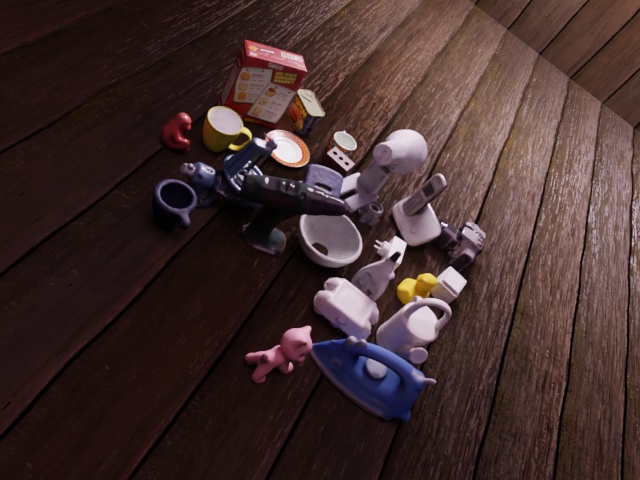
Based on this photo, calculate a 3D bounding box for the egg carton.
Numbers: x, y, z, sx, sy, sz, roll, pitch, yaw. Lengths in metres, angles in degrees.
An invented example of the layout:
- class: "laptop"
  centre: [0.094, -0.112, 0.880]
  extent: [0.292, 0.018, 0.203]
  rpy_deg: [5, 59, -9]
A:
- class: "egg carton"
  centre: [0.059, 0.157, 1.292]
  extent: [0.150, 0.069, 0.107]
  rpy_deg: [38, 45, -1]

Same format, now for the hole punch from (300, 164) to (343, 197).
- class: "hole punch"
  centre: [0.002, -0.125, 1.460]
  extent: [0.109, 0.091, 0.101]
  rpy_deg: [18, 49, -20]

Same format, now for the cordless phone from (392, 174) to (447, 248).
- class: "cordless phone"
  centre: [0.286, -0.078, 1.537]
  extent: [0.094, 0.184, 0.147]
  rpy_deg: [-4, 58, -34]

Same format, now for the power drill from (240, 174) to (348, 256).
- class: "power drill"
  centre: [-0.080, -0.057, 1.272]
  extent: [0.230, 0.208, 0.075]
  rpy_deg: [20, 48, -18]

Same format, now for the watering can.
- class: "watering can"
  centre: [0.217, 0.196, 1.273]
  extent: [0.101, 0.193, 0.172]
  rpy_deg: [7, 53, -27]

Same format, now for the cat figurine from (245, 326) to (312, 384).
- class: "cat figurine"
  centre: [-0.070, 0.219, 1.129]
  extent: [0.128, 0.117, 0.067]
  rpy_deg: [-13, 64, -38]

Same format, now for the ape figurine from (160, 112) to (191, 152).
- class: "ape figurine"
  centre: [-0.332, -0.262, 1.355]
  extent: [0.076, 0.092, 0.078]
  rpy_deg: [15, 49, -22]

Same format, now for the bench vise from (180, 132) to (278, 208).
- class: "bench vise"
  centre: [-0.190, -0.146, 1.265]
  extent: [0.208, 0.219, 0.121]
  rpy_deg: [-12, 63, -38]

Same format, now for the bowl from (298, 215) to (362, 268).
- class: "bowl"
  centre: [0.013, 0.005, 1.378]
  extent: [0.168, 0.074, 0.167]
  rpy_deg: [17, 49, -20]

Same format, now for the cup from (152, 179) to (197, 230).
- class: "cup"
  centre: [-0.309, -0.056, 1.208]
  extent: [0.092, 0.094, 0.117]
  rpy_deg: [-13, 64, -38]

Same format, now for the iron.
- class: "iron"
  centre: [0.109, 0.264, 1.190]
  extent: [0.258, 0.141, 0.119]
  rpy_deg: [33, 45, -6]

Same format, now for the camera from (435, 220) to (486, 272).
- class: "camera"
  centre: [0.387, -0.007, 1.605]
  extent: [0.137, 0.100, 0.143]
  rpy_deg: [39, 45, 0]

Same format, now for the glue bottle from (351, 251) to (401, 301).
- class: "glue bottle"
  centre: [0.140, 0.077, 1.332]
  extent: [0.037, 0.173, 0.078]
  rpy_deg: [-17, 66, -40]

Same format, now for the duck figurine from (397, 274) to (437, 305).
- class: "duck figurine"
  centre: [0.249, 0.117, 1.431]
  extent: [0.105, 0.086, 0.077]
  rpy_deg: [-12, 63, -38]

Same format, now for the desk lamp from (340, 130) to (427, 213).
- class: "desk lamp"
  centre: [0.166, -0.192, 1.530]
  extent: [0.204, 0.213, 0.118]
  rpy_deg: [-28, 74, -43]
